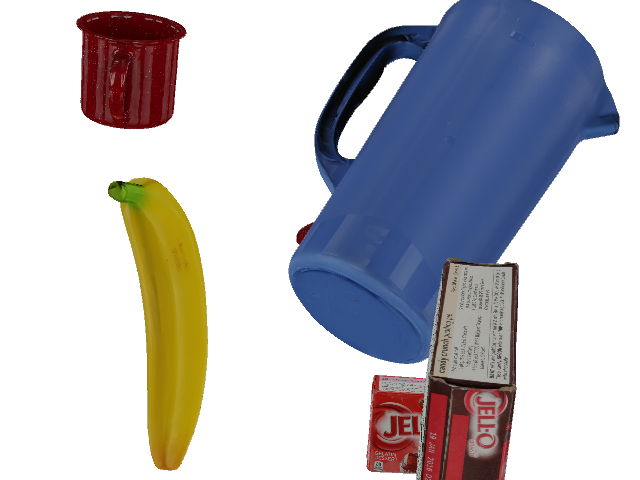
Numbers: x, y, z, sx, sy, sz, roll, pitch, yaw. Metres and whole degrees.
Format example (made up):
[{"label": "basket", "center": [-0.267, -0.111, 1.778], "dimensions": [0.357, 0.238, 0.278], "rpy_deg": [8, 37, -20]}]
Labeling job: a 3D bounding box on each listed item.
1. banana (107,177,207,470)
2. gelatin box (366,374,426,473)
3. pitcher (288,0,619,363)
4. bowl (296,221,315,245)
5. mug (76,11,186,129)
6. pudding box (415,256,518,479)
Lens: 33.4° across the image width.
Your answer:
[{"label": "banana", "center": [-0.094, 0.040, 0.627], "dimensions": [0.037, 0.198, 0.069], "rpy_deg": [9, 32, 26]}, {"label": "gelatin box", "center": [0.083, 0.147, 0.840], "dimensions": [0.089, 0.073, 0.030], "rpy_deg": [3, 21, 2]}, {"label": "pitcher", "center": [0.075, -0.045, 0.722], "dimensions": [0.145, 0.242, 0.149], "rpy_deg": [46, -27, -22]}, {"label": "bowl", "center": [0.055, 0.023, 1.087], "dimensions": [0.162, 0.055, 0.162], "rpy_deg": [1, 17, -1]}, {"label": "mug", "center": [-0.166, -0.142, 0.919], "dimensions": [0.093, 0.081, 0.117], "rpy_deg": [5, 26, -6]}, {"label": "pudding box", "center": [0.065, 0.071, 0.471], "dimensions": [0.039, 0.090, 0.113], "rpy_deg": [6, 26, 6]}]
